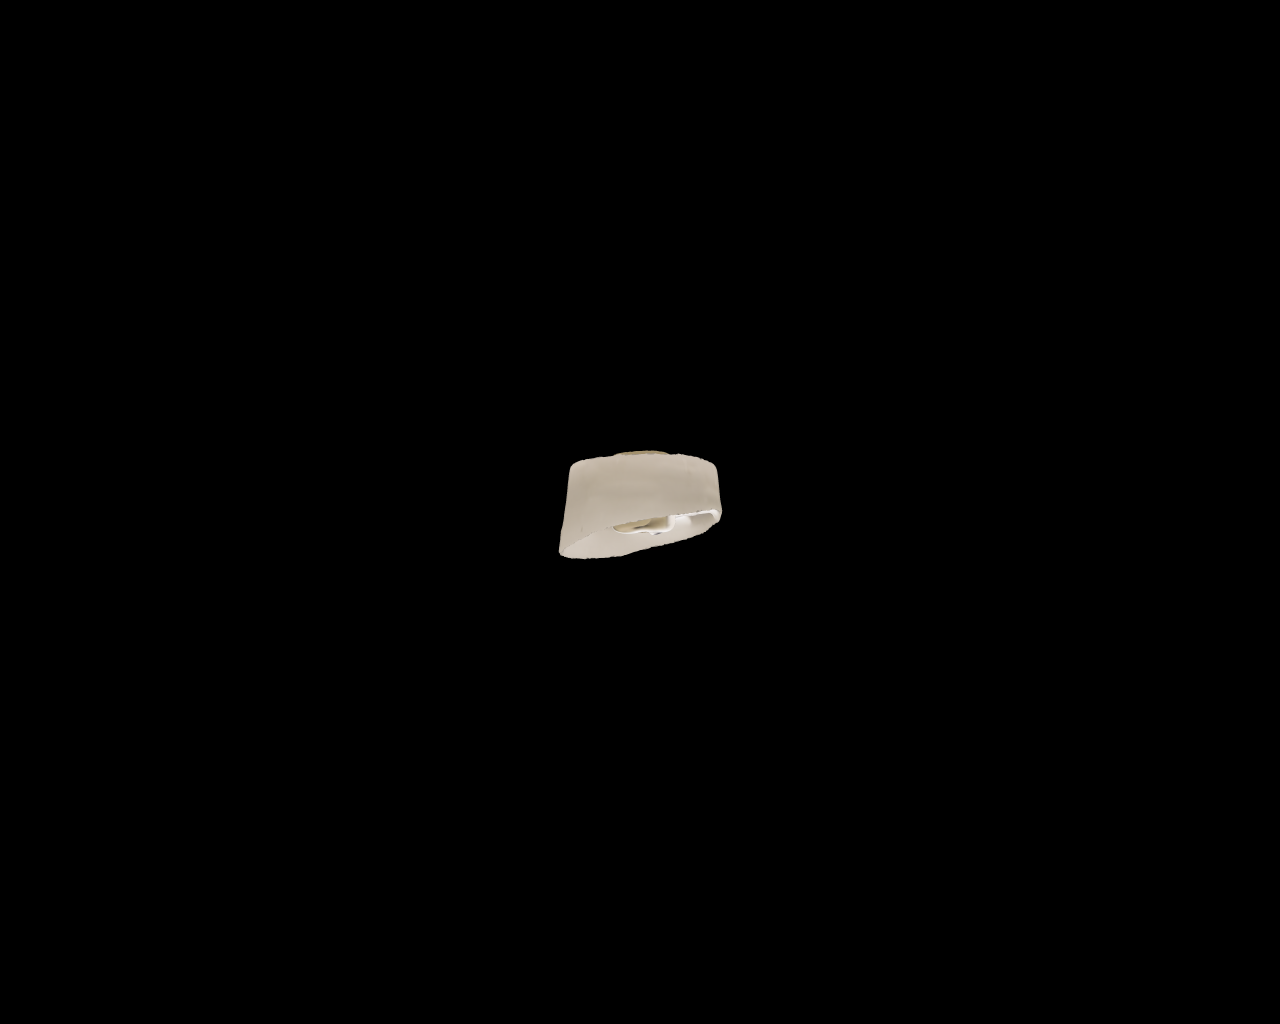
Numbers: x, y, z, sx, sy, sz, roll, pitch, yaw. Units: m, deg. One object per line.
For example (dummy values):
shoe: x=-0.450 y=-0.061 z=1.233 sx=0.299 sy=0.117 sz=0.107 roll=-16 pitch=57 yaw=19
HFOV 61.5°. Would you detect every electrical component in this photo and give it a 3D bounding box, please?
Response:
electrical component: x=0.001 y=-0.003 z=0.650 sx=0.099 sy=0.064 sz=0.099 roll=0 pitch=-9 yaw=0
